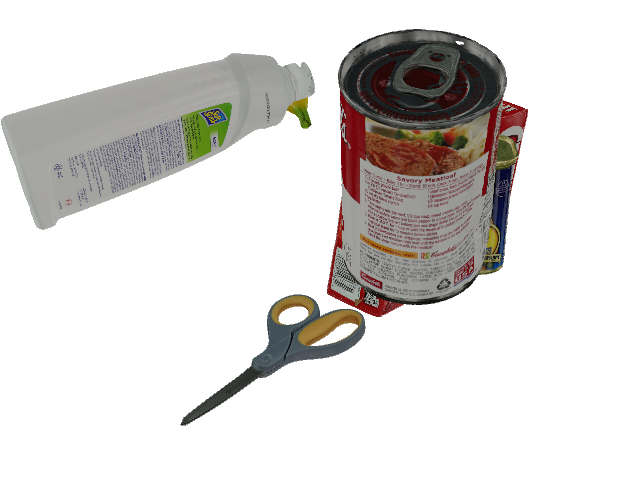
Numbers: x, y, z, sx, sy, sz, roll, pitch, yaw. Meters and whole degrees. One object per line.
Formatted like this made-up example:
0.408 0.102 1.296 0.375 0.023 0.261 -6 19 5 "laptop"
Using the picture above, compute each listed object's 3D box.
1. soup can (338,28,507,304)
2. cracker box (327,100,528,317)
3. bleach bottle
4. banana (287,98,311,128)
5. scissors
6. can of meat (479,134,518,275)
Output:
0.042 -0.030 0.463 0.068 0.102 0.068 -1 43 1 "soup can"
0.106 -0.039 1.010 0.072 0.164 0.213 26 31 32 "cracker box"
-0.125 -0.092 0.875 0.250 0.068 0.102 -19 -30 -14 "bleach bottle"
-0.094 -0.164 1.151 0.198 0.037 0.069 9 44 18 "banana"
-0.053 0.095 0.920 0.201 0.016 0.096 -20 36 -29 "scissors"
0.076 -0.025 0.711 0.102 0.084 0.057 2 25 3 "can of meat"
